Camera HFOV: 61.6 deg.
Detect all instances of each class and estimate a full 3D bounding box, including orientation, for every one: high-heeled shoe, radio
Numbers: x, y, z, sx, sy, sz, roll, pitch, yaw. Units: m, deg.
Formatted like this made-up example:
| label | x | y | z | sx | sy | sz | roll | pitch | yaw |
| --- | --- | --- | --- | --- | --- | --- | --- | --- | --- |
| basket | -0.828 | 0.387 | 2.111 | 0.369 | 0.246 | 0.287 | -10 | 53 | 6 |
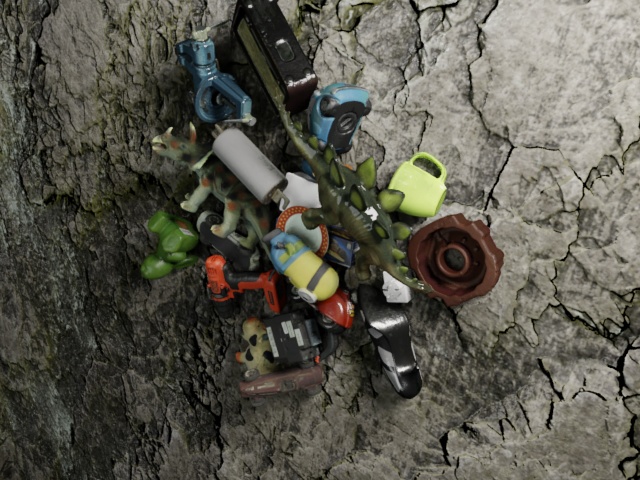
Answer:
| label | x | y | z | sx | sy | sz | roll | pitch | yaw |
| --- | --- | --- | --- | --- | --- | --- | --- | --- | --- |
| high-heeled shoe | 0.143 | 0.218 | 1.155 | 0.249 | 0.086 | 0.145 | 60 | 158 | 26 |
| radio | -0.094 | -0.374 | 1.088 | 0.229 | 0.073 | 0.131 | 61 | 162 | 2 |

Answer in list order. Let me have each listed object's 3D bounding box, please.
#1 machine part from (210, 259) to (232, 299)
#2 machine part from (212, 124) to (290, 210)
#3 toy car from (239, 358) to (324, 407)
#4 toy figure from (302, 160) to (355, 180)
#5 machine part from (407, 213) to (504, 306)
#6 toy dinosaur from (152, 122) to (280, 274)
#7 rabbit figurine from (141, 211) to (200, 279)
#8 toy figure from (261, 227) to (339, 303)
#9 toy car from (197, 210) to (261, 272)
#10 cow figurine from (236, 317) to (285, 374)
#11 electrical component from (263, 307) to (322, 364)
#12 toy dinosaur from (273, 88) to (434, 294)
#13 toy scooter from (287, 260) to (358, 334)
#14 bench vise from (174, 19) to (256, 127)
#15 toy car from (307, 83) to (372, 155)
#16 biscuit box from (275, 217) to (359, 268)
| label | x | y | z | sx | sy | sz | roll | pitch | yaw |
| --- | --- | --- | --- | --- | --- | --- | --- | --- | --- |
| machine part | -0.233 | 0.113 | 1.370 | 0.084 | 0.039 | 0.138 | 34 | 117 | 11 |
| machine part | -0.150 | -0.160 | 1.151 | 0.243 | 0.079 | 0.079 | 47 | 123 | 12 |
| toy car | -0.090 | 0.338 | 1.273 | 0.202 | 0.053 | 0.089 | -11 | 110 | -5 |
| toy figure | 0.037 | -0.137 | 1.111 | 0.155 | 0.057 | 0.064 | 26 | 73 | 23 |
| machine part | 0.257 | 0.036 | 1.022 | 0.180 | 0.056 | 0.179 | 10 | 108 | 32 |
| toy dinosaur | -0.199 | -0.111 | 1.241 | 0.405 | 0.131 | 0.192 | 35 | 104 | 7 |
| rabbit figurine | -0.390 | 0.025 | 1.376 | 0.121 | 0.159 | 0.170 | 43 | 103 | 18 |
| toy figure | -0.040 | 0.049 | 1.100 | 0.089 | 0.082 | 0.180 | -44 | 78 | 25 |
| toy car | -0.224 | 0.006 | 1.322 | 0.202 | 0.056 | 0.073 | 38 | 127 | 15 |
| cow figurine | -0.139 | 0.282 | 1.326 | 0.127 | 0.085 | 0.194 | -18 | 97 | 33 |
| electrical component | -0.058 | 0.217 | 1.216 | 0.134 | 0.058 | 0.115 | -18 | 87 | 44 |
| toy dinosaur | 0.054 | -0.075 | 1.011 | 0.471 | 0.105 | 0.198 | 46 | 147 | 2 |
| toy scooter | 0.018 | 0.108 | 1.168 | 0.184 | 0.075 | 0.135 | 37 | 95 | 34 |
| bench vise | -0.216 | -0.335 | 1.164 | 0.241 | 0.129 | 0.223 | 44 | 138 | 28 |
| toy car | 0.025 | -0.250 | 1.073 | 0.103 | 0.109 | 0.161 | 55 | 139 | 35 |
| biscuit box | -0.002 | -0.004 | 1.172 | 0.203 | 0.063 | 0.059 | 18 | 114 | 27 |
